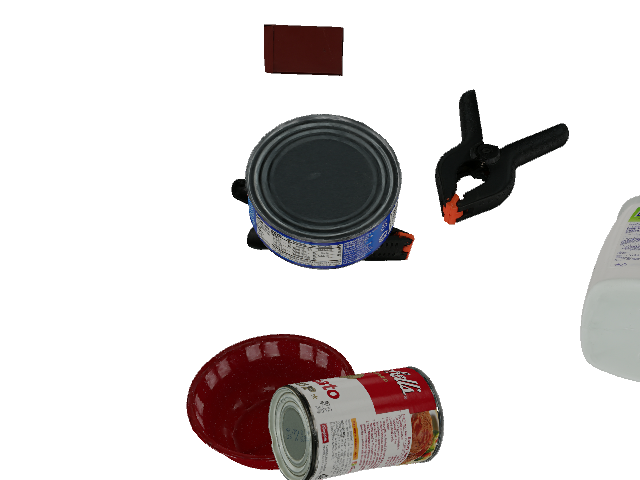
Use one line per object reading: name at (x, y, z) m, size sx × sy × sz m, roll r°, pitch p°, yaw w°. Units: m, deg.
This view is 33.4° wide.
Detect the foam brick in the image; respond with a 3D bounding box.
foam brick at (-0.018, -0.202, 1.135) m, size 0.078 × 0.051 × 0.053 m, roll 0°, pitch 12°, yaw -12°

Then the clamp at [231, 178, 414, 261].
clamp at (0.003, -0.010, 1.169) m, size 0.210 × 0.036 × 0.164 m, roll 15°, pitch 20°, yaw -9°

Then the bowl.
bowl at (-0.043, 0.162, 1.010) m, size 0.162 × 0.055 × 0.162 m, roll -5°, pitch 38°, yaw 4°

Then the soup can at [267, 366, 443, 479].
soup can at (0.023, 0.126, 0.731) m, size 0.102 × 0.068 × 0.069 m, roll -4°, pitch 2°, yaw -28°

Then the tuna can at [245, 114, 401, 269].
tuna can at (0.002, -0.027, 0.596) m, size 0.086 × 0.086 × 0.034 m, roll 0°, pitch -32°, yaw 0°

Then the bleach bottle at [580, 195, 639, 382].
bleach bottle at (0.241, 0.015, 0.715) m, size 0.103 × 0.068 × 0.250 m, roll 9°, pitch 22°, yaw 20°

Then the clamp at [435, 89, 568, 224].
clamp at (0.161, -0.088, 1.087) m, size 0.120 × 0.039 × 0.171 m, roll 29°, pitch 55°, yaw 29°
